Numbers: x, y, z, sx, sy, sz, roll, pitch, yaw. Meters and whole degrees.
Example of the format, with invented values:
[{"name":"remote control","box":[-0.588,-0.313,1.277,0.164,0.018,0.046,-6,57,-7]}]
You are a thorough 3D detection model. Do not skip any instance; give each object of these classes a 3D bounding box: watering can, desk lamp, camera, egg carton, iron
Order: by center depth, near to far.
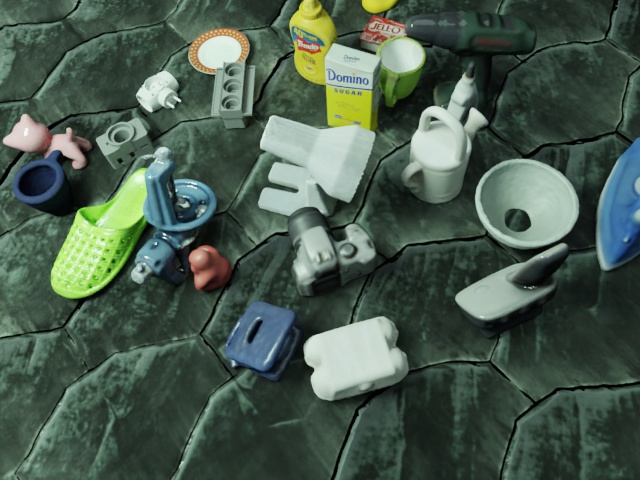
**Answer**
[{"name":"egg carton","box":[0.055,0.183,0.877,0.150,0.069,0.107,-16,63,-4]},{"name":"iron","box":[0.534,-0.077,0.931,0.118,0.141,0.258,27,69,17]},{"name":"desk lamp","box":[-0.012,-0.117,0.951,0.203,0.214,0.118,13,65,11]},{"name":"camera","box":[0.009,0.003,0.953,0.143,0.101,0.136,-20,64,-6]},{"name":"watering can","box":[0.207,-0.157,0.966,0.100,0.194,0.173,26,68,16]}]

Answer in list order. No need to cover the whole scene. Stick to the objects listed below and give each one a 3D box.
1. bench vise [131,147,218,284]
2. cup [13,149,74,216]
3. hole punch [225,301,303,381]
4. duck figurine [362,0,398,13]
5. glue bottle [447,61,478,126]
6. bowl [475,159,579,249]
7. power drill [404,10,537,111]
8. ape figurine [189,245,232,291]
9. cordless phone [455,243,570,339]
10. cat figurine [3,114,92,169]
[{"name":"bench vise","box":[-0.237,-0.034,0.923,0.121,0.220,0.207,3,64,6]},{"name":"cup","box":[-0.486,-0.097,1.043,0.091,0.095,0.118,11,65,10]},{"name":"hole punch","box":[-0.091,0.154,0.890,0.101,0.091,0.109,21,67,14]},{"name":"duck figurine","box":[0.135,-0.553,1.229,0.077,0.086,0.105,40,73,21]},{"name":"glue bottle","box":[0.256,-0.252,1.021,0.037,0.173,0.078,33,70,19]},{"name":"bowl","box":[0.342,-0.049,0.968,0.167,0.075,0.167,-2,63,4]},{"name":"power drill","box":[0.262,-0.326,1.038,0.229,0.208,0.075,-5,63,2]},{"name":"ape figurine","box":[-0.190,0.042,0.953,0.076,0.092,0.078,15,66,12]},{"name":"cordless phone","box":[0.288,0.064,0.854,0.148,0.185,0.094,-28,65,-9]},{"name":"cat figurine","box":[-0.516,-0.190,1.079,0.127,0.118,0.067,-3,63,3]}]
